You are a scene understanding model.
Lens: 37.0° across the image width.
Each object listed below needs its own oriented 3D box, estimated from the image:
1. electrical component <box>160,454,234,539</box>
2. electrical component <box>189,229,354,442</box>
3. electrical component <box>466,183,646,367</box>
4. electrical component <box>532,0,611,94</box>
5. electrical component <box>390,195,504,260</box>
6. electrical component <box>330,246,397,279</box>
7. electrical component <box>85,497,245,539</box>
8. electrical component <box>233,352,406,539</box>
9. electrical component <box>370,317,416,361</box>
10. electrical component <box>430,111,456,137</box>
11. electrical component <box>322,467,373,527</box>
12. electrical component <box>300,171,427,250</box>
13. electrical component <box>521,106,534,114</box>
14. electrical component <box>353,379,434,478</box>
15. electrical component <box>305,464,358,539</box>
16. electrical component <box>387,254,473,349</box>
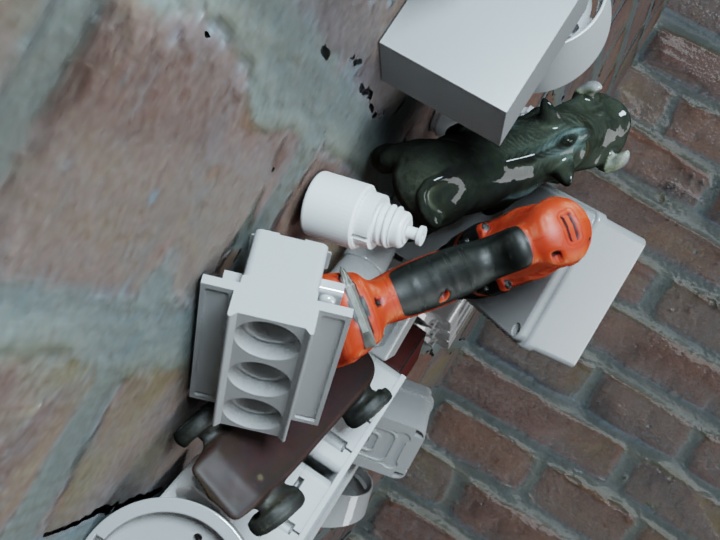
[{"bbox_3d":[-0.120,0.175,0.720,0.065,0.047,0.076,-49,176,-46],"label":"electrical component"},{"bbox_3d":[-0.050,0.037,0.602,0.121,0.079,0.063,107,-5,-53],"label":"electrical component"},{"bbox_3d":[0.139,-0.001,0.793,0.108,0.056,0.108,-61,-155,8],"label":"electrical component"},{"bbox_3d":[0.118,-0.175,0.719,0.099,0.099,0.064,-57,164,-9],"label":"electrical component"},{"bbox_3d":[0.099,-0.028,0.893,0.089,0.150,0.062,-61,170,9],"label":"electrical component"},{"bbox_3d":[0.000,0.000,0.812,0.065,0.044,0.044,-61,171,-20],"label":"electrical component"},{"bbox_3d":[-0.112,0.188,0.636,0.108,0.108,0.060,-58,176,-8],"label":"electrical component"},{"bbox_3d":[-0.052,0.146,0.841,0.186,0.060,0.105,-56,-172,-15],"label":"electrical component"},{"bbox_3d":[0.012,0.036,0.898,0.047,0.066,0.077,-60,170,8],"label":"electrical component"},{"bbox_3d":[0.090,-0.117,0.862,0.045,0.055,0.045,-56,170,-16],"label":"electrical component"},{"bbox_3d":[-0.037,0.244,1.188,0.064,0.099,0.099,-69,167,18],"label":"electrical component"},{"bbox_3d":[0.001,-0.031,0.636,0.040,0.078,0.040,18,90,-73],"label":"electrical component"},{"bbox_3d":[0.150,-0.133,1.122,0.055,0.050,0.089,-55,169,-23],"label":"electrical component"},{"bbox_3d":[0.004,0.134,0.995,0.057,0.113,0.078,-73,-176,-49],"label":"electrical component"},{"bbox_3d":[-0.065,0.211,1.035,0.121,0.079,0.063,-57,148,-12],"label":"electrical component"},{"bbox_3d":[0.056,0.022,1.003,0.061,0.089,0.150,-57,170,-9],"label":"electrical component"}]
